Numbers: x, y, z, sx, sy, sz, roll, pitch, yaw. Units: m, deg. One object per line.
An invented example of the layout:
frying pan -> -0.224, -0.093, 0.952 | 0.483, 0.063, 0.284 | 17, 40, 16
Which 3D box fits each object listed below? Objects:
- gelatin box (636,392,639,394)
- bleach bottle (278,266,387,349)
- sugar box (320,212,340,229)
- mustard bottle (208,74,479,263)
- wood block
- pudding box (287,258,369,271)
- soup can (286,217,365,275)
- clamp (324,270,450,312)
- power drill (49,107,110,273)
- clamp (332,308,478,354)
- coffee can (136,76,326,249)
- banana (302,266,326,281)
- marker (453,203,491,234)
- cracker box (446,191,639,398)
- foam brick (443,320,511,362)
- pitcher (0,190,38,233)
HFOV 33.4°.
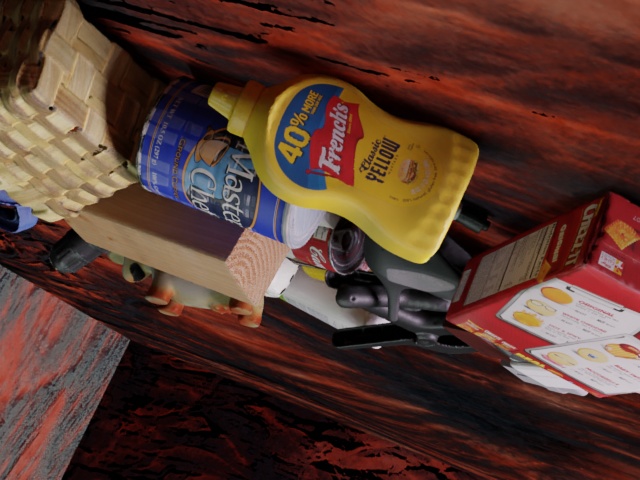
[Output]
gelatin box -> 0.331, 0.134, 1.094 | 0.089, 0.030, 0.073 | 11, 160, 46
bleach bottle -> -0.027, 0.056, 1.363 | 0.251, 0.068, 0.102 | 24, 166, 16
sugar box -> -0.068, -0.061, 1.020 | 0.176, 0.048, 0.093 | 16, 163, 37
mustard bottle -> 0.010, -0.064, 0.761 | 0.191, 0.096, 0.058 | 25, 167, 0
wood block -> -0.136, -0.024, 0.994 | 0.206, 0.090, 0.090 | 18, 158, 26
pudding box -> -0.008, 0.001, 1.165 | 0.114, 0.039, 0.090 | 12, 161, 43
soup can -> -0.008, -0.010, 1.061 | 0.102, 0.068, 0.068 | 16, 164, 36
clamp -> 0.085, 0.051, 1.099 | 0.171, 0.039, 0.120 | 6, -167, -15
power drill -> -0.250, -0.061, 1.112 | 0.187, 0.184, 0.057 | 47, -173, -47
clamp -> 0.116, 0.096, 1.207 | 0.210, 0.036, 0.164 | 5, 155, 4
coffee can -> -0.065, -0.064, 0.878 | 0.140, 0.102, 0.103 | 21, 166, 15
banana -> 0.039, 0.040, 1.233 | 0.198, 0.037, 0.069 | 13, 162, 41
marker -> 0.087, -0.037, 0.892 | 0.121, 0.020, 0.020 | 26, 167, -4
cracker box -> 0.222, 0.051, 0.832 | 0.164, 0.072, 0.214 | 27, 158, -11
foam brick -> 0.181, 0.090, 1.145 | 0.078, 0.051, 0.053 | 35, 164, -35
pitcher -> -0.389, -0.114, 1.189 | 0.243, 0.149, 0.144 | 17, 165, 43
